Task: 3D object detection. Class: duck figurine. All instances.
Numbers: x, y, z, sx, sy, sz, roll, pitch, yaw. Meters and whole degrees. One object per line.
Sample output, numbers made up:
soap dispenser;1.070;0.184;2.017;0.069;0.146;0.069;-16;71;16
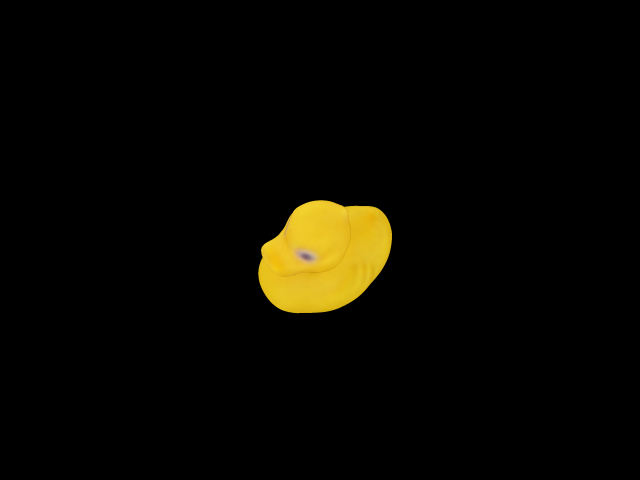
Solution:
duck figurine;0.004;0.001;0.400;0.104;0.086;0.077;-26;69;-11
